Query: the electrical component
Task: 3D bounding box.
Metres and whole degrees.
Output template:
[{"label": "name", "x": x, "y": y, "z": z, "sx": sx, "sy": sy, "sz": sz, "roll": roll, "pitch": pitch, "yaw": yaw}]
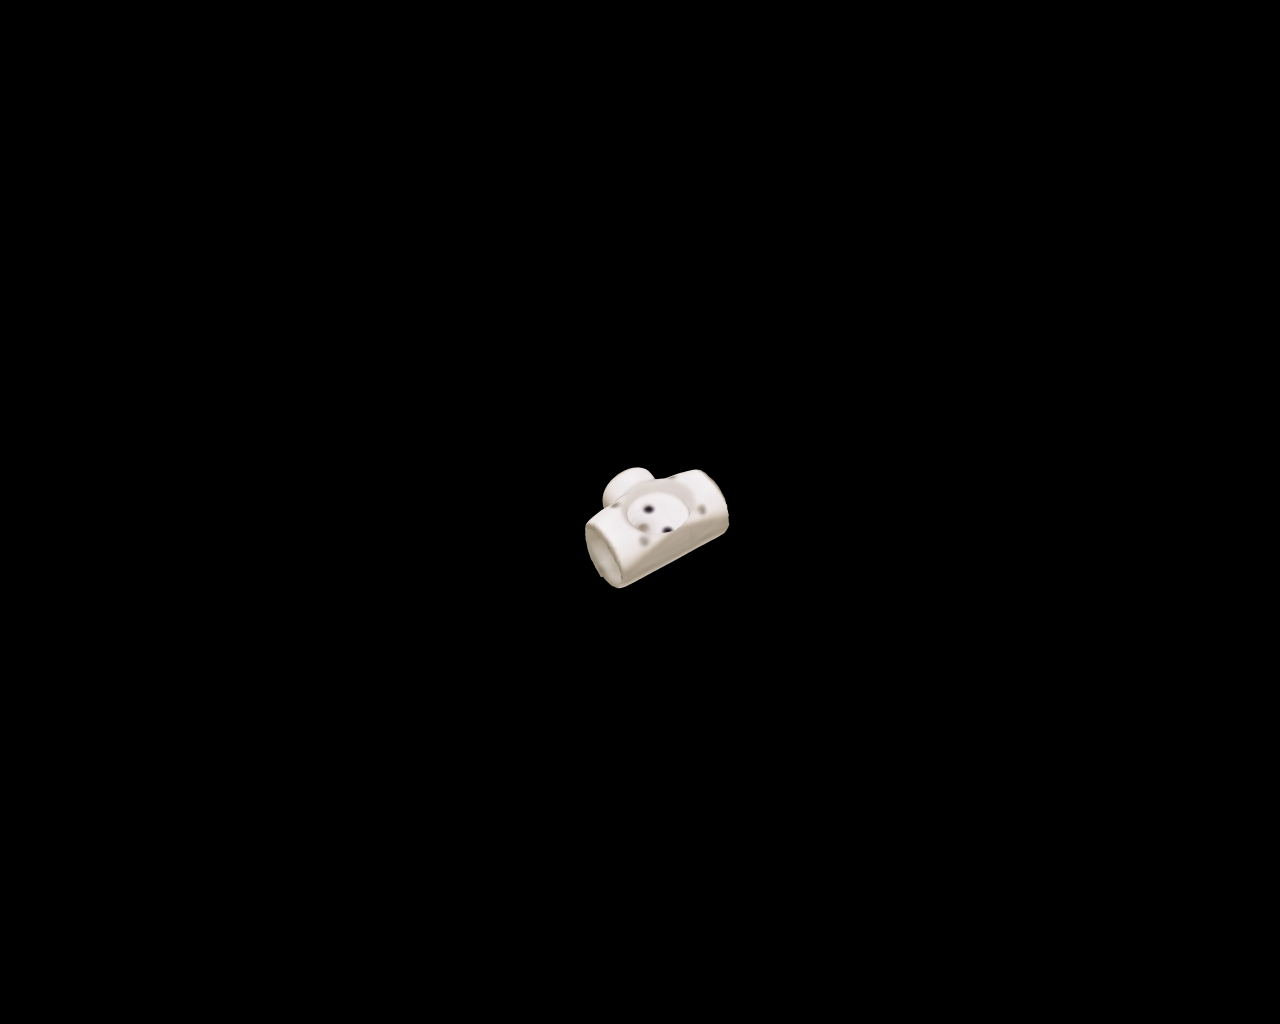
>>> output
[{"label": "electrical component", "x": 0.001, "y": -0.003, "z": 0.650, "sx": 0.077, "sy": 0.079, "sz": 0.044, "roll": -27, "pitch": -33, "yaw": -19}]
